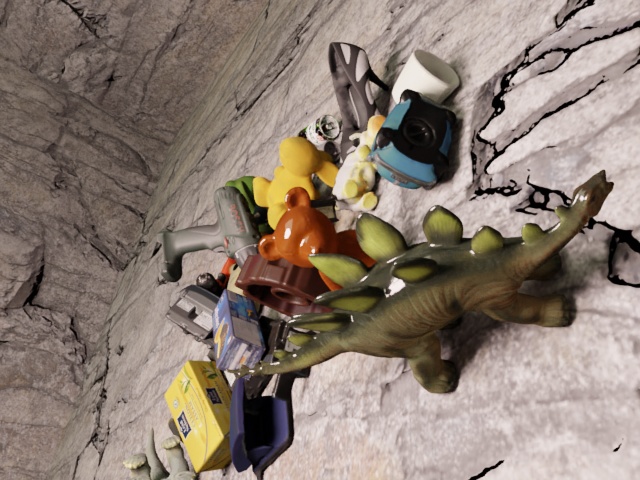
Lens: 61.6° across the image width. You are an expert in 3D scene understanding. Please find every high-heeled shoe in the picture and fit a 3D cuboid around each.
[{"bbox_3d":[0.045,-0.239,0.983,0.086,0.145,0.248,-13,53,61],"label":"high-heeled shoe"}]

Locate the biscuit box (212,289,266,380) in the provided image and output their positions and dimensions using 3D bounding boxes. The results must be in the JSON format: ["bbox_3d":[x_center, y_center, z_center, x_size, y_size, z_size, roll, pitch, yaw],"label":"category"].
[{"bbox_3d":[-0.142,0.152,0.911,0.062,0.059,0.203,-62,19,9],"label":"biscuit box"}]

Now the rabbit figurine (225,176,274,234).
[{"bbox_3d":[-0.143,-0.076,1.217,0.121,0.159,0.170,-47,43,12],"label":"rabbit figurine"}]

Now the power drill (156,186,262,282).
[{"bbox_3d":[-0.210,0.019,1.049,0.207,0.086,0.232,-19,71,16],"label":"power drill"}]

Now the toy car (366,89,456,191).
[{"bbox_3d":[0.127,-0.134,0.779,0.103,0.109,0.161,124,170,-58],"label":"toy car"}]

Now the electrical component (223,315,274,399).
[{"bbox_3d":[-0.119,0.206,0.973,0.134,0.058,0.115,-61,27,4],"label":"electrical component"}]

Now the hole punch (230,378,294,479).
[{"bbox_3d":[-0.109,0.289,0.841,0.115,0.092,0.142,-54,30,28],"label":"hole punch"}]

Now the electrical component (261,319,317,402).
[{"bbox_3d":[-0.053,0.191,0.843,0.048,0.075,0.119,-24,49,54],"label":"electrical component"}]

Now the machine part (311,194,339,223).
[{"bbox_3d":[-0.002,-0.003,0.893,0.039,0.084,0.138,16,115,45],"label":"machine part"}]

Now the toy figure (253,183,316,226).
[{"bbox_3d":[-0.082,-0.085,1.133,0.154,0.064,0.058,-32,38,5],"label":"toy figure"}]

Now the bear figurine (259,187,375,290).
[{"bbox_3d":[0.029,0.023,0.699,0.120,0.195,0.132,-57,26,8],"label":"bear figurine"}]

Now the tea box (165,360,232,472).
[{"bbox_3d":[-0.202,0.308,0.953,0.098,0.068,0.170,-56,50,17],"label":"tea box"}]

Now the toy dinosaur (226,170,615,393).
[{"bbox_3d":[0.077,0.070,0.559,0.471,0.198,0.105,-42,29,35],"label":"toy dinosaur"}]

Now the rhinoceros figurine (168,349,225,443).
[{"bbox_3d":[-0.237,0.313,1.079,0.112,0.073,0.190,-14,54,61],"label":"rhinoceros figurine"}]

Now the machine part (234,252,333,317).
[{"bbox_3d":[-0.039,0.073,0.819,0.179,0.179,0.056,-17,50,58],"label":"machine part"}]

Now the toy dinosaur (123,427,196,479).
[{"bbox_3d":[-0.269,0.470,0.934,0.405,0.131,0.192,176,88,-77],"label":"toy dinosaur"}]

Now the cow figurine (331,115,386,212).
[{"bbox_3d":[0.072,-0.129,0.922,0.098,0.068,0.167,-10,56,67],"label":"cow figurine"}]

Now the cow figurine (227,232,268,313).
[{"bbox_3d":[-0.143,0.074,1.116,0.127,0.085,0.195,-11,59,58],"label":"cow figurine"}]

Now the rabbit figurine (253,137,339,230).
[{"bbox_3d":[-0.036,-0.116,1.010,0.173,0.162,0.122,98,155,-43],"label":"rabbit figurine"}]

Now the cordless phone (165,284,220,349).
[{"bbox_3d":[-0.222,0.186,1.106,0.147,0.184,0.089,24,62,26],"label":"cordless phone"}]
